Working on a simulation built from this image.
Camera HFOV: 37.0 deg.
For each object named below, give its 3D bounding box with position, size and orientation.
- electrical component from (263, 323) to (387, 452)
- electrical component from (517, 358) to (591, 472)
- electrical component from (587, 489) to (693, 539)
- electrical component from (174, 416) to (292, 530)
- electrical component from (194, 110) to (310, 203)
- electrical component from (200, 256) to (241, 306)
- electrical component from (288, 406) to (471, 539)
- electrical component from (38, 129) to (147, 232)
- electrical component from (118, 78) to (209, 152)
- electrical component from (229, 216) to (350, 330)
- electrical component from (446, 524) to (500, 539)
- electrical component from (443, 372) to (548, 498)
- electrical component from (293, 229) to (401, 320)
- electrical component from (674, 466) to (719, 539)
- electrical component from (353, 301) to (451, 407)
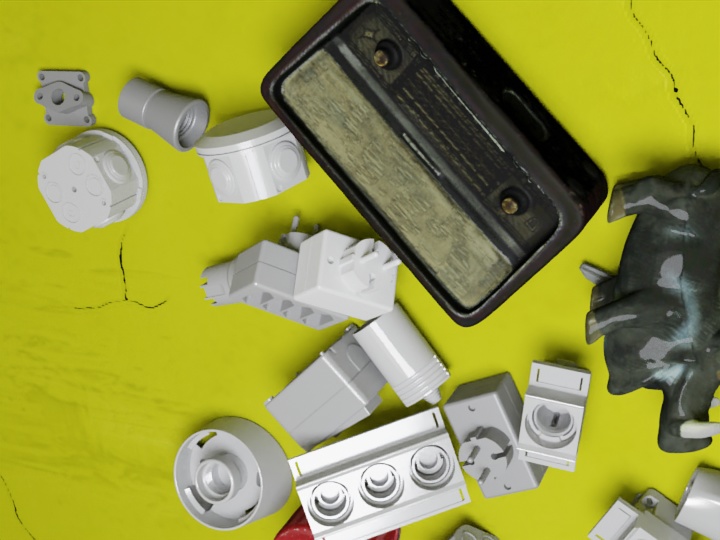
[{"bbox_3d":[-0.025,0.101,0.864,0.061,0.062,0.096,48,122,1],"label":"electrical component"},{"bbox_3d":[0.143,0.100,0.782,0.042,0.064,0.081,12,114,16],"label":"electrical component"},{"bbox_3d":[0.215,0.198,0.788,0.081,0.064,0.042,35,120,8],"label":"electrical component"},{"bbox_3d":[-0.113,0.180,0.951,0.099,0.064,0.099,3,97,24],"label":"electrical component"},{"bbox_3d":[-0.079,-0.086,0.806,0.080,0.080,0.051,-5,113,27],"label":"electrical component"},{"bbox_3d":[-0.102,0.010,0.879,0.046,0.040,0.040,-11,105,35],"label":"electrical component"},{"bbox_3d":[0.015,0.161,0.841,0.121,0.063,0.078,-19,95,-1],"label":"electrical component"},{"bbox_3d":[-0.222,-0.074,0.894,0.080,0.051,0.080,9,114,22],"label":"electrical component"},{"bbox_3d":[-0.158,-0.126,0.850,0.065,0.044,0.044,27,119,19],"label":"electrical component"},{"bbox_3d":[-0.048,-0.005,0.831,0.083,0.075,0.047,22,156,-26],"label":"electrical component"},{"bbox_3d":[0.088,0.249,0.861,0.080,0.080,0.051,43,116,4],"label":"electrical component"},{"bbox_3d":[0.098,0.134,0.810,0.047,0.076,0.083,-19,101,30],"label":"electrical component"},{"bbox_3d":[0.000,0.000,0.782,0.066,0.047,0.077,18,157,-28],"label":"electrical component"},{"bbox_3d":[0.273,0.161,0.757,0.077,0.043,0.079,24,118,15],"label":"electrical component"},{"bbox_3d":[0.036,0.069,0.834,0.043,0.043,0.081,-35,92,32],"label":"electrical component"}]
